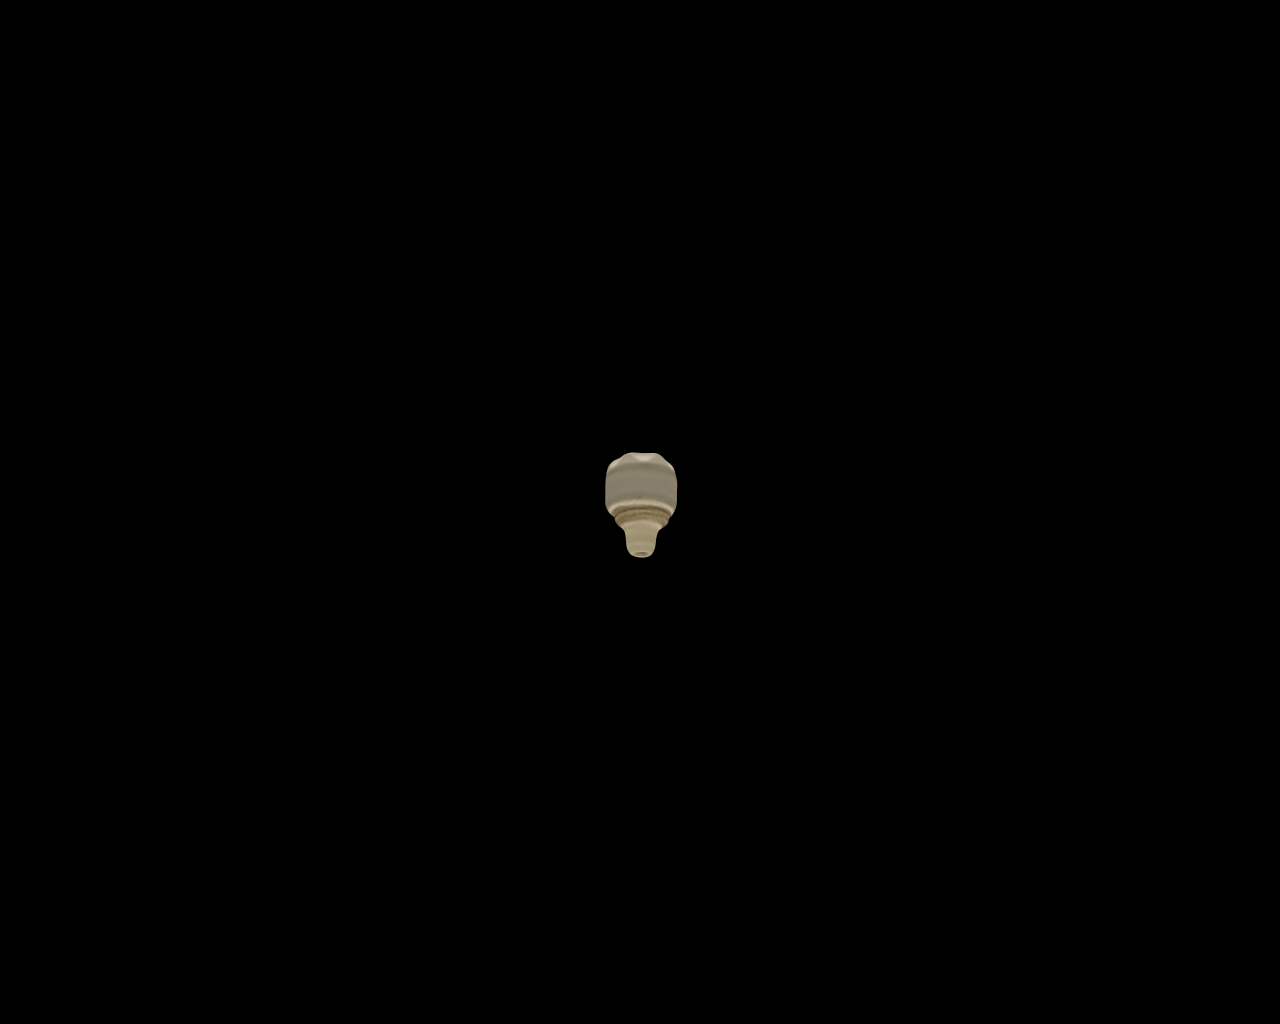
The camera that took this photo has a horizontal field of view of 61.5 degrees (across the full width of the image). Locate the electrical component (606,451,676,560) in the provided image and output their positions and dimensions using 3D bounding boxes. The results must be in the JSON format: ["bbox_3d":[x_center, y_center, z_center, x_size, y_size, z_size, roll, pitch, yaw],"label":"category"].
[{"bbox_3d":[0.001,-0.003,0.650,0.043,0.062,0.043,0,-21,0],"label":"electrical component"}]
